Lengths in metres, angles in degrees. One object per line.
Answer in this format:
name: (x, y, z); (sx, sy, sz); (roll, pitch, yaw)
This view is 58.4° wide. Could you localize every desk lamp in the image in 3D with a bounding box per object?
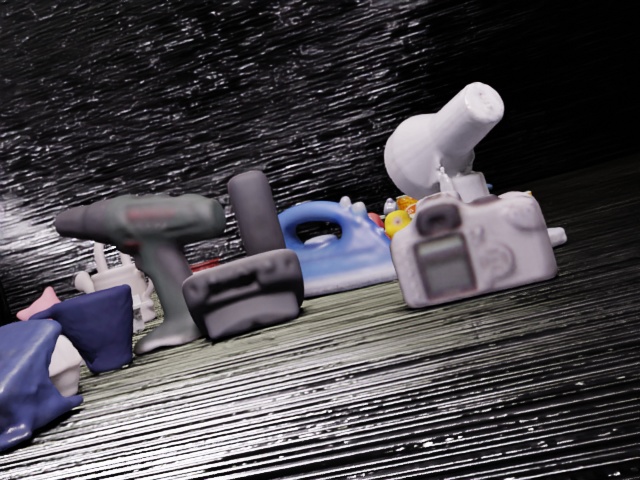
desk lamp: (0.188, -0.080, 0.739); (0.118, 0.213, 0.202); (-17, 3, -24)

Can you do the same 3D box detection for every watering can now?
watering can: (-0.412, 0.080, 1.150); (0.173, 0.194, 0.101); (-16, 3, -3)

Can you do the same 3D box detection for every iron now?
iron: (0.008, 0.003, 0.844); (0.257, 0.141, 0.119); (-14, 3, 35)

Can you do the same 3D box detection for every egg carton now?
egg carton: (-0.321, 0.143, 0.571); (0.151, 0.069, 0.107); (-17, 3, -38)

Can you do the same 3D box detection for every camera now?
camera: (0.149, -0.004, 0.577); (0.143, 0.101, 0.137); (-15, 3, 17)

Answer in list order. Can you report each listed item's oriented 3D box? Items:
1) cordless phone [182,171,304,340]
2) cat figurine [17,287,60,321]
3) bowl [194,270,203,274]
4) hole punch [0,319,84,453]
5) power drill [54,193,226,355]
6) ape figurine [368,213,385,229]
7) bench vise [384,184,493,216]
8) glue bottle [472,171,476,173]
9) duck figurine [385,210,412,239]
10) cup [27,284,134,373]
cordless phone: (-0.104, 0.017, 0.703); (0.148, 0.185, 0.094); (-16, 3, -13)
cat figurine: (-0.458, 0.138, 1.013); (0.127, 0.118, 0.067); (-15, 3, 7)
bowl: (-0.172, 0.085, 0.918); (0.167, 0.075, 0.167); (-16, 2, 1)
hole punch: (-0.272, 0.123, 0.480); (0.108, 0.091, 0.101); (-15, 3, 17)
power drill: (-0.224, 0.037, 0.756); (0.229, 0.208, 0.076); (-15, 3, 9)
ape figurine: (0.099, -0.003, 0.987); (0.076, 0.092, 0.077); (-18, 3, -41)
bench vise: (0.217, -0.105, 1.054); (0.207, 0.220, 0.121); (-16, 3, -7)
glue bottle: (0.214, -0.072, 0.868); (0.078, 0.173, 0.037); (-15, 3, 19)
duck figurine: (0.125, -0.003, 0.892); (0.078, 0.086, 0.104); (-17, 3, -29)
cup: (-0.270, 0.112, 0.672); (0.118, 0.095, 0.091); (-17, 3, -22)
